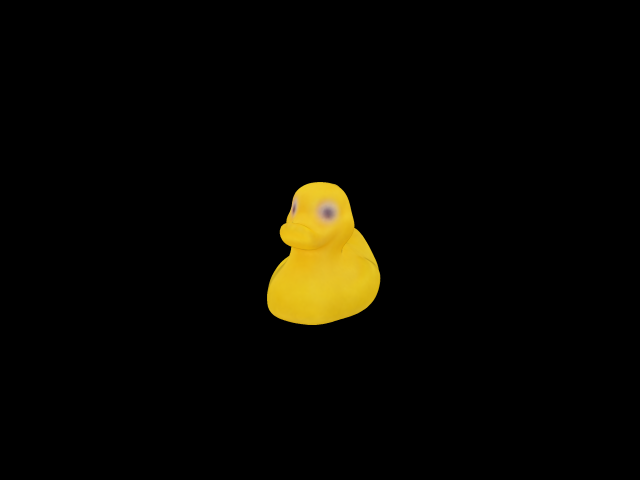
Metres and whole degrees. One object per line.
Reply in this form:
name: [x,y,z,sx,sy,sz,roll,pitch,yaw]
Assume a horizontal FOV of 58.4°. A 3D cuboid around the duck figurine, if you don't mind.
duck figurine: [0.004,0.001,0.400,0.077,0.086,0.105,8,18,27]
